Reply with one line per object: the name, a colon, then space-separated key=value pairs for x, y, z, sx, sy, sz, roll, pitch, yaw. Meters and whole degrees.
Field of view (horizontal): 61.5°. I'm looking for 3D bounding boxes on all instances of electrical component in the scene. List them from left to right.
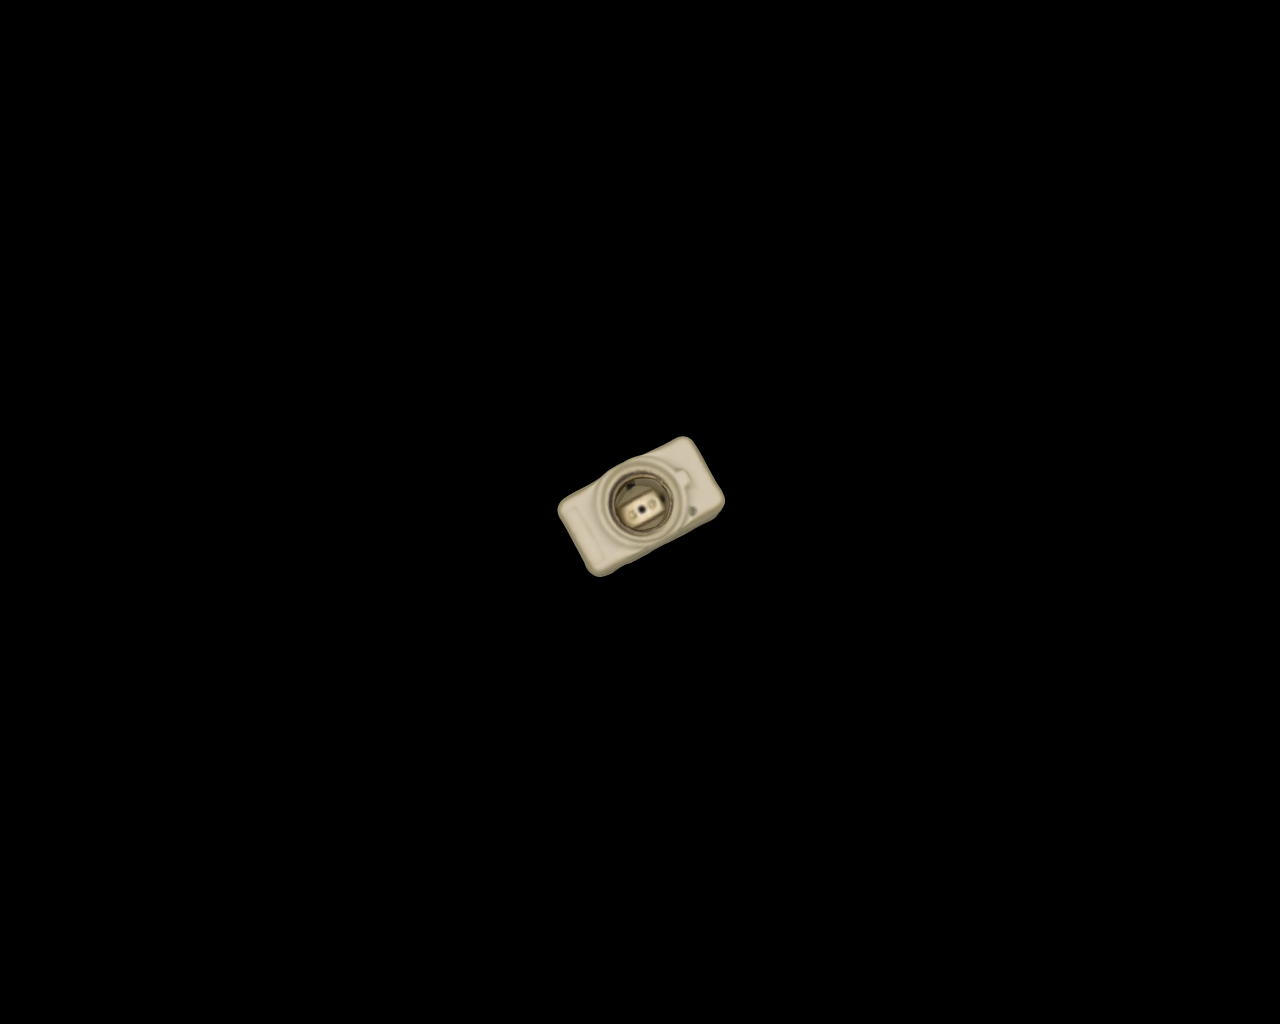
electrical component: x=0.001 y=-0.003 z=0.650 sx=0.089 sy=0.050 sz=0.055 roll=-28 pitch=-7 yaw=-4
